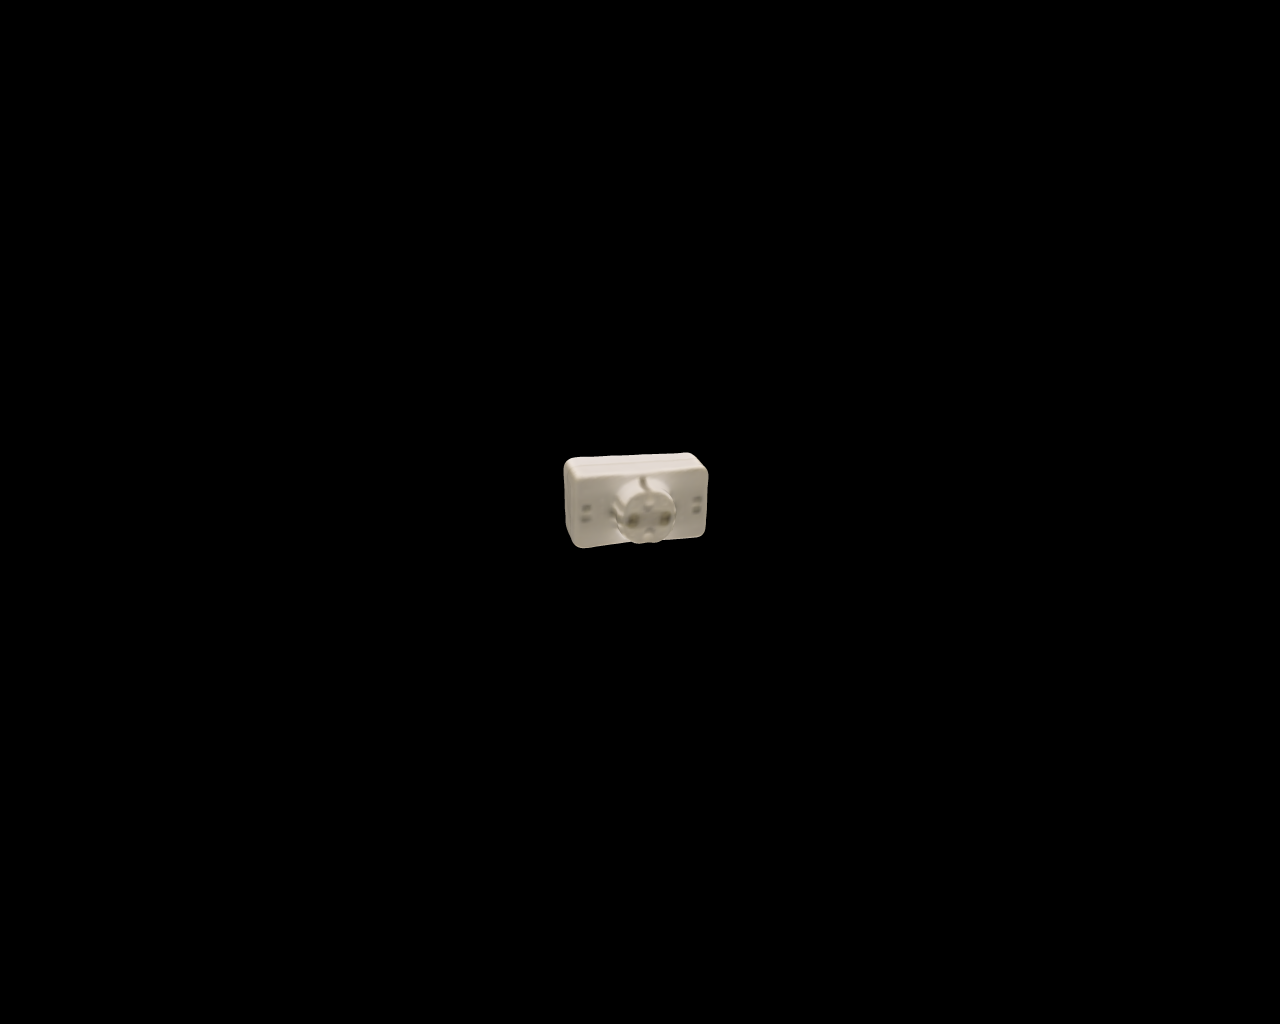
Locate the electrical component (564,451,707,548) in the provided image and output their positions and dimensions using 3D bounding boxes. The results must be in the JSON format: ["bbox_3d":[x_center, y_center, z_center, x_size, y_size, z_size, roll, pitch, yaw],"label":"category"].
[{"bbox_3d":[0.001,-0.003,0.650,0.083,0.047,0.076,-4,20,-12],"label":"electrical component"}]
